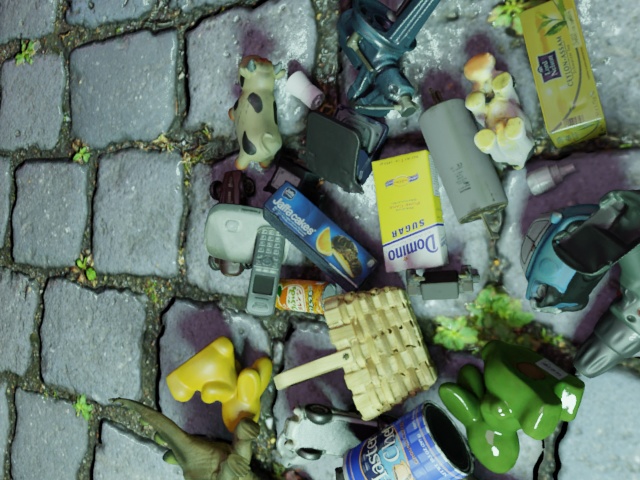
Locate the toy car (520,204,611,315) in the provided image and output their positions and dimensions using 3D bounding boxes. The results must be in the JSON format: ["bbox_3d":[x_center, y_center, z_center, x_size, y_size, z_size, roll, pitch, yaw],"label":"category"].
[{"bbox_3d":[0.319,0.015,0.701,0.103,0.109,0.161,54,127,48],"label":"toy car"}]

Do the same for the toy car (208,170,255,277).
[{"bbox_3d":[-0.169,-0.032,1.011,0.089,0.053,0.202,-1,88,33],"label":"toy car"}]

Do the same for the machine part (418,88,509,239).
[{"bbox_3d":[0.206,-0.114,0.777,0.079,0.079,0.243,-24,75,27],"label":"machine part"}]

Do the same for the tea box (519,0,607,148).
[{"bbox_3d":[0.320,-0.217,0.705,0.068,0.098,0.169,-15,78,28],"label":"tea box"}]

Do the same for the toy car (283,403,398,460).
[{"bbox_3d":[0.044,0.293,0.807,0.202,0.056,0.073,13,94,-12],"label":"toy car"}]

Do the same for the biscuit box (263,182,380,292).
[{"bbox_3d":[-0.002,-0.003,0.861,0.203,0.062,0.059,41,73,7],"label":"biscuit box"}]

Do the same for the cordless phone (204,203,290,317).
[{"bbox_3d":[-0.129,0.036,0.907,0.147,0.088,0.184,9,68,-8],"label":"cordless phone"}]

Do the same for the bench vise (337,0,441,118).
[{"bbox_3d":[0.116,-0.308,0.806,0.240,0.129,0.224,-48,45,39],"label":"bench vise"}]

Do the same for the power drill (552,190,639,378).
[{"bbox_3d":[0.354,0.053,0.620,0.232,0.207,0.086,-44,28,13],"label":"power drill"}]

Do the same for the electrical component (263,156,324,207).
[{"bbox_3d":[-0.035,-0.091,0.936,0.119,0.047,0.074,29,102,28],"label":"electrical component"}]

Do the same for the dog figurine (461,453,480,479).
[{"bbox_3d":[0.240,0.363,0.726,0.172,0.121,0.190,-16,62,4],"label":"dog figurine"}]

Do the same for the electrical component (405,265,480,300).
[{"bbox_3d":[0.176,0.058,0.776,0.102,0.078,0.045,-3,105,21],"label":"electrical component"}]

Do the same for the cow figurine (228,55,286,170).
[{"bbox_3d":[-0.111,-0.233,0.946,0.127,0.085,0.195,-22,73,59],"label":"cow figurine"}]

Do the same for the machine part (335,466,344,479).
[{"bbox_3d":[0.074,0.366,0.801,0.084,0.138,0.039,-14,53,32],"label":"machine part"}]

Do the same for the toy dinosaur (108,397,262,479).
[{"bbox_3d":[-0.168,0.405,0.917,0.471,0.105,0.198,45,117,4],"label":"toy dinosaur"}]

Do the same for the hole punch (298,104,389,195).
[{"bbox_3d":[0.041,-0.154,0.884,0.142,0.092,0.115,31,132,25],"label":"hole punch"}]

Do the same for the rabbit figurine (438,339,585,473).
[{"bbox_3d":[0.239,0.233,0.723,0.159,0.121,0.170,32,118,32],"label":"rabbit figurine"}]

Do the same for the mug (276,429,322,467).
[{"bbox_3d":[-0.029,0.327,0.876,0.109,0.107,0.081,-49,64,17],"label":"mug"}]

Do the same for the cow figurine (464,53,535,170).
[{"bbox_3d":[0.255,-0.183,0.755,0.068,0.098,0.167,-24,57,33],"label":"cow figurine"}]

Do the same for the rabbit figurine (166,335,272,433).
[{"bbox_3d":[-0.161,0.262,0.972,0.162,0.122,0.173,-32,86,16],"label":"rabbit figurine"}]
